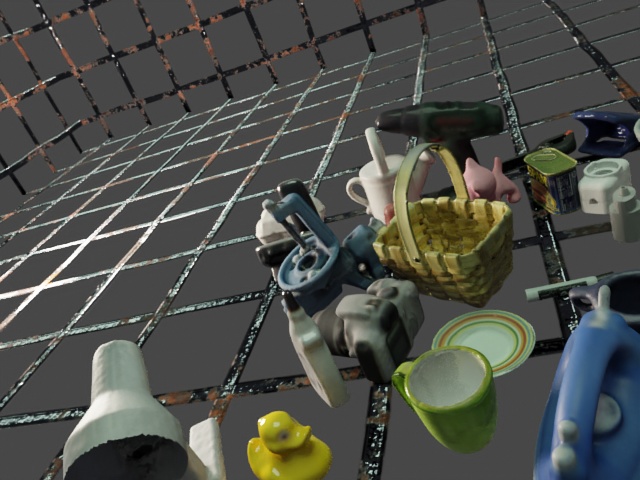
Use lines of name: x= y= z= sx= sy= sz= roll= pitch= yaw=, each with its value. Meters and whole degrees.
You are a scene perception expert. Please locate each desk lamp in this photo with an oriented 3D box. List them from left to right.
desk lamp: x=-0.199 y=0.232 z=0.662 sx=0.118 sy=0.214 sz=0.203 roll=-25 pitch=26 yaw=-5

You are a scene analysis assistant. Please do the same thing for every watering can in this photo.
watering can: x=0.135 y=-0.131 z=1.112 sx=0.173 sy=0.194 sz=0.100 roll=-26 pitch=26 yaw=-7

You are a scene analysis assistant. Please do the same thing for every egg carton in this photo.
egg carton: x=-0.062 y=-0.041 z=1.236 sx=0.150 sy=0.069 sz=0.107 roll=-14 pitch=27 yaw=16

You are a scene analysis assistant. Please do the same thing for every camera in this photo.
camera: x=0.058 y=0.115 z=0.813 sx=0.136 sy=0.101 sz=0.143 roll=-2 pitch=33 yaw=36

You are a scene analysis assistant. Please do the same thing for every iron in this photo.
iron: x=0.247 y=0.166 z=0.524 sx=0.118 sy=0.142 sz=0.259 roll=0 pitch=34 yaw=38

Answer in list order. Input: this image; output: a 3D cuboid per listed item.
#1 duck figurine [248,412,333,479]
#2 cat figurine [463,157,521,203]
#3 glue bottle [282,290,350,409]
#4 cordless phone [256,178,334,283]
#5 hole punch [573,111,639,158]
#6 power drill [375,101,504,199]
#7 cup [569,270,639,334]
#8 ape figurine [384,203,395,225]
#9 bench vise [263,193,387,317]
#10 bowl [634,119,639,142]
duck figurine: x=-0.045 y=0.239 z=0.674 sx=0.104 sy=0.086 sz=0.077 roll=-7 pitch=30 yaw=28
cat figurine: x=0.293 y=-0.099 z=1.015 sx=0.067 sy=0.118 sz=0.128 roll=9 pitch=40 yaw=47
glue bottle: x=-0.012 y=0.136 z=0.745 sx=0.037 sy=0.173 sz=0.078 roll=-29 pitch=27 yaw=-14
cordless phone: x=-0.060 y=-0.023 z=1.069 sx=0.147 sy=0.185 sz=0.094 roll=-17 pitch=27 yaw=11
hole punch: x=0.544 y=-0.215 z=1.073 sx=0.101 sy=0.091 sz=0.108 roll=-31 pitch=28 yaw=-17
power drill: x=0.238 y=-0.167 z=1.084 sx=0.229 sy=0.209 sz=0.076 roll=-10 pitch=29 yaw=24
cup: x=0.343 y=0.094 z=0.639 sx=0.117 sy=0.095 sz=0.092 roll=3 pitch=36 yaw=41
ape figurine: x=0.141 y=-0.025 z=1.024 sx=0.077 sy=0.092 sz=0.076 roll=-16 pitch=27 yaw=13
bench vise: x=0.001 y=0.001 z=0.936 sx=0.208 sy=0.220 sz=0.121 roll=-37 pitch=30 yaw=-28
bowl: x=0.616 y=-0.169 z=0.948 sx=0.167 sy=0.075 sz=0.167 roll=-18 pitch=26 yaw=9
